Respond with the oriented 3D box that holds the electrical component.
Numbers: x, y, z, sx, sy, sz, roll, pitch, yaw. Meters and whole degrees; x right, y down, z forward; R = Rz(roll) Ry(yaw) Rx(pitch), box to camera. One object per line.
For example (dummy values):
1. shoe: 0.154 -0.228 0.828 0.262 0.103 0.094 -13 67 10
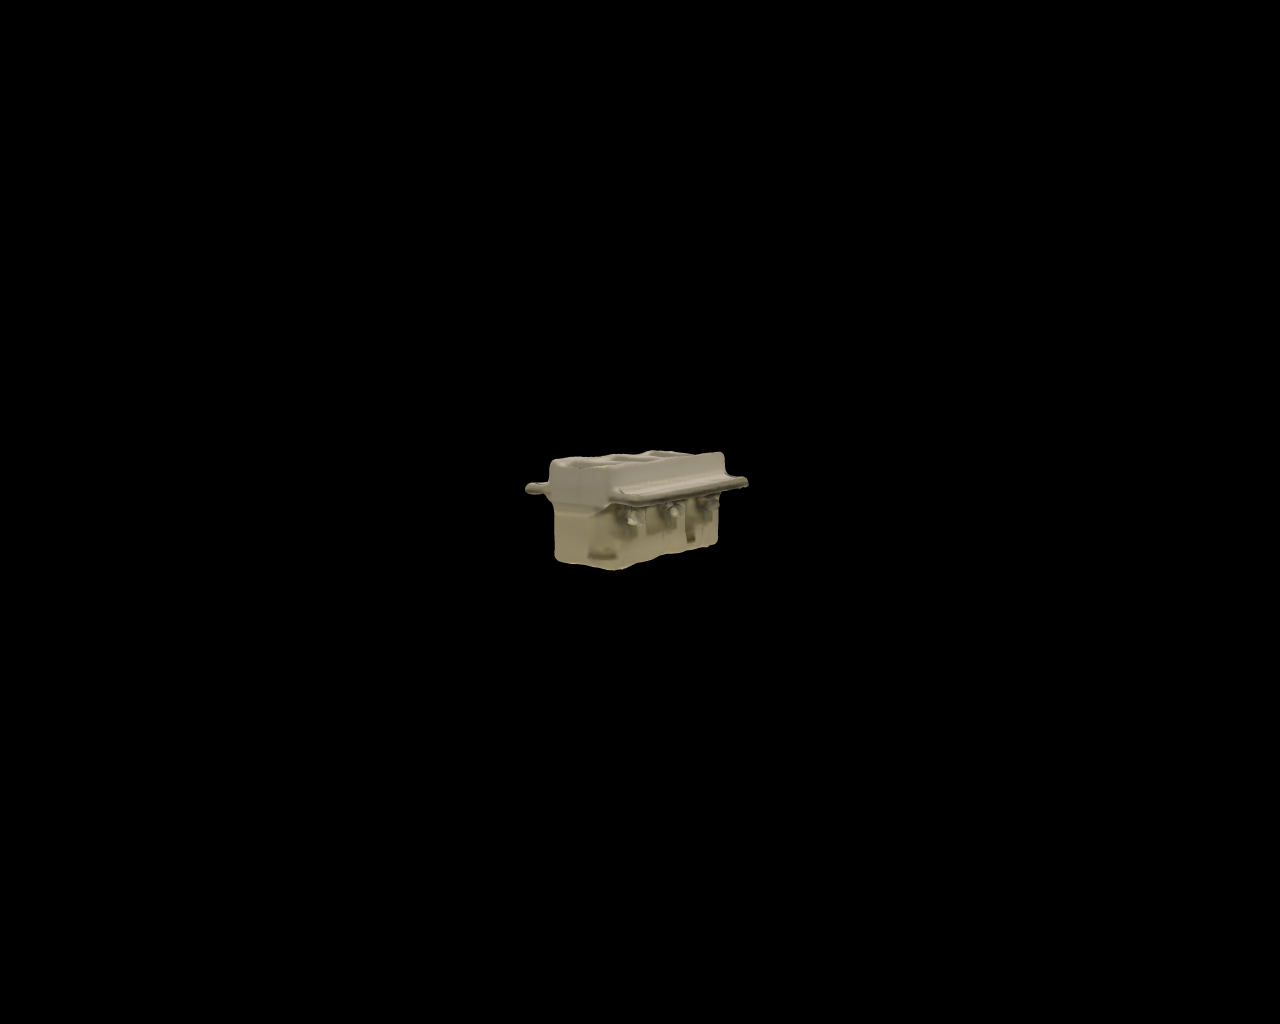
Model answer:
1. electrical component: 0.001 -0.003 0.650 0.079 0.063 0.121 5 9 35
